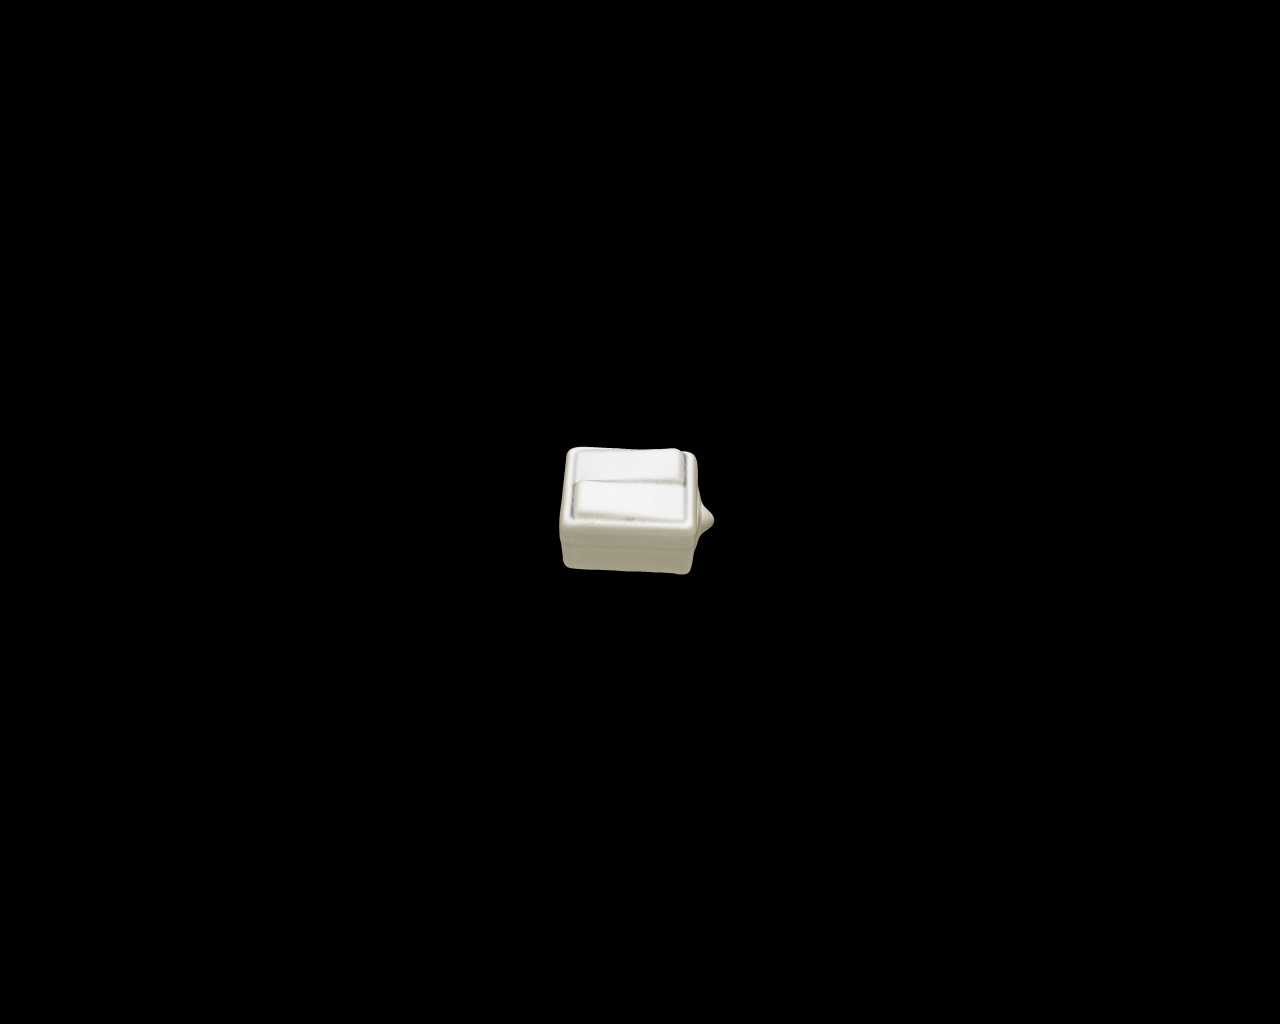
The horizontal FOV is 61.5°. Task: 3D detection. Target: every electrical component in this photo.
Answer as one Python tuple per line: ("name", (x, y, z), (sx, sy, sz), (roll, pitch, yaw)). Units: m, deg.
("electrical component", (0.001, -0.003, 0.650), (0.096, 0.062, 0.061), (3, -34, 2))
